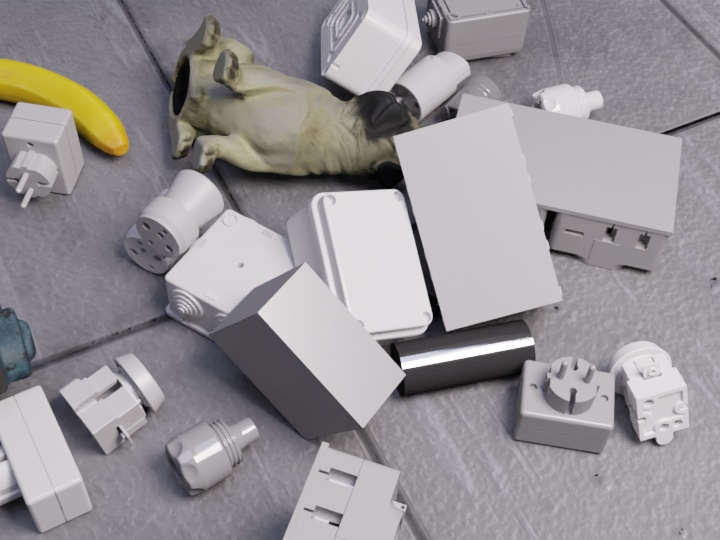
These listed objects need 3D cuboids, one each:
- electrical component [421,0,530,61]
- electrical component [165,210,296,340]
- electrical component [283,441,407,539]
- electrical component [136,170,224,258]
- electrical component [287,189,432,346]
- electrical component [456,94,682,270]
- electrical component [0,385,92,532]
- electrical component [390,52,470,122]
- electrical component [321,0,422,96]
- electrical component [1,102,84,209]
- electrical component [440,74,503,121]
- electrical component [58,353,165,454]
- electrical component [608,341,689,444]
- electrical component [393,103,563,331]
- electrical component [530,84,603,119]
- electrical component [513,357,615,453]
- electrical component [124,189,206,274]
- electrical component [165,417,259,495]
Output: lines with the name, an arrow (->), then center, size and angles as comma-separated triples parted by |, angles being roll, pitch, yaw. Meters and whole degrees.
electrical component -> 0.103, -0.236, 1.016 | 0.096, 0.061, 0.061 | -11, 54, -11
electrical component -> -0.091, 0.010, 0.828 | 0.100, 0.048, 0.099 | 27, 56, 17
electrical component -> -0.027, 0.214, 0.640 | 0.060, 0.105, 0.186 | 17, 54, 9
electrical component -> -0.137, -0.042, 0.817 | 0.045, 0.045, 0.055 | 26, 55, 16
electrical component -> 0.000, 0.000, 0.799 | 0.078, 0.057, 0.113 | -5, 76, -32
electrical component -> 0.163, -0.071, 0.895 | 0.186, 0.060, 0.105 | 13, 53, 7
electrical component -> -0.234, 0.135, 0.726 | 0.076, 0.047, 0.083 | -23, 57, -19
electrical component -> 0.065, -0.171, 0.976 | 0.043, 0.043, 0.081 | 36, 59, 22
electrical component -> 0.009, -0.209, 0.961 | 0.057, 0.078, 0.113 | 27, 32, -21
electrical component -> -0.265, -0.086, 0.881 | 0.047, 0.065, 0.076 | 9, 53, 4
electrical component -> 0.099, -0.146, 0.963 | 0.040, 0.040, 0.046 | 35, 64, 21
electrical component -> -0.173, 0.092, 0.764 | 0.055, 0.048, 0.066 | -37, 62, -18
electrical component -> 0.210, 0.085, 0.782 | 0.048, 0.066, 0.055 | -16, 39, 0
electrical component -> 0.090, -0.039, 0.815 | 0.089, 0.062, 0.150 | -15, 90, 7
electrical component -> 0.187, -0.146, 0.964 | 0.062, 0.043, 0.043 | -16, 55, -16
electrical component -> 0.148, 0.087, 0.764 | 0.066, 0.076, 0.047 | 9, 53, 4
electrical component -> -0.156, -0.031, 0.858 | 0.045, 0.045, 0.055 | 23, 55, 14
electrical component -> -0.100, 0.124, 0.744 | 0.062, 0.043, 0.043 | -28, 59, -23
